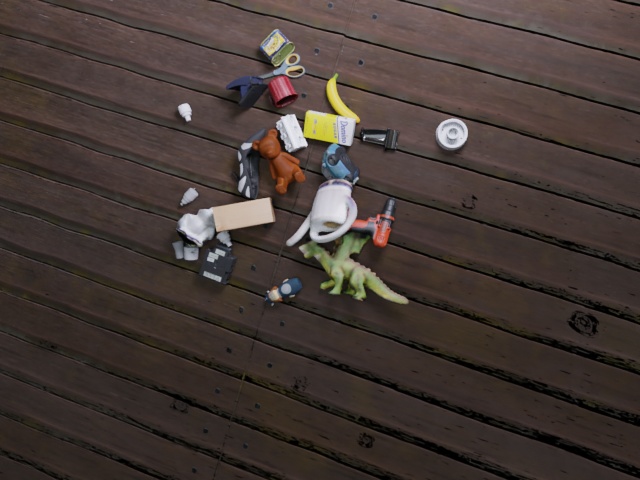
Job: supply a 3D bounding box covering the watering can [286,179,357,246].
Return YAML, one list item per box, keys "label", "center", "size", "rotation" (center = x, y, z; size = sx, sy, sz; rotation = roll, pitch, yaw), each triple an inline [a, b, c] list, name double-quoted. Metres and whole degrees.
- label: "watering can"
  center: [0.005, -0.091, 1.804]
  size: [0.103, 0.228, 0.345]
  rotation: [29, -28, -35]

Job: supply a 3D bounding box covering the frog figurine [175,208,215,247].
- label: "frog figurine"
  center: [-0.451, -0.058, 1.927]
  size: [0.138, 0.162, 0.120]
  rotation: [28, -28, 6]

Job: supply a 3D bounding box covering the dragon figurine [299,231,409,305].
- label: "dragon figurine"
  center: [0.123, 0.084, 1.830]
  size: [0.410, 0.244, 0.122]
  rotation: [8, -4, 7]
